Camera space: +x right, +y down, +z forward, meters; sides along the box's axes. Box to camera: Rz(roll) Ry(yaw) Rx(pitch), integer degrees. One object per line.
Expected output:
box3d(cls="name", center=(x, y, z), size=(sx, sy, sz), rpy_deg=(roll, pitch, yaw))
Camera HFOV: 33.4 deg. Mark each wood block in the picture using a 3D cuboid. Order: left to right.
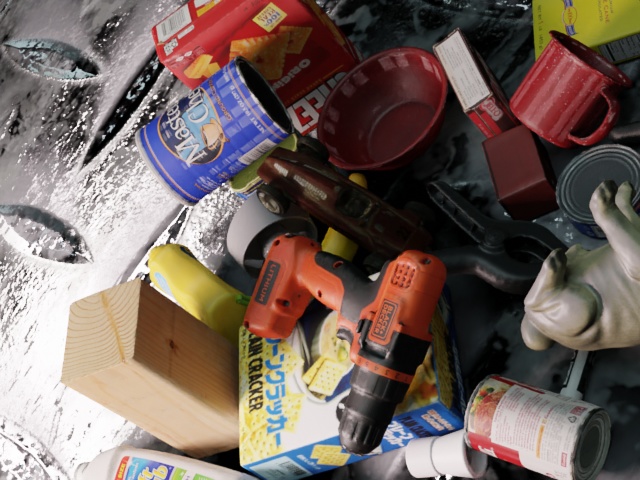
box3d(cls="wood block", center=(-0.148, 0.132, 1.055), size=(0.090, 0.205, 0.091), rpy_deg=(-20, 50, 25))

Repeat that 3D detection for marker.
box3d(cls="marker", center=(0.233, 0.091, 0.928), size=(0.020, 0.020, 0.121), rpy_deg=(7, 66, 40))

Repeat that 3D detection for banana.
box3d(cls="banana", center=(0.000, 0.017, 1.120), size=(0.197, 0.069, 0.037), rpy_deg=(-48, 28, -20))

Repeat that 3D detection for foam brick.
box3d(cls="foam brick", center=(0.198, -0.064, 1.038), size=(0.051, 0.053, 0.078), rpy_deg=(-26, 50, 21))

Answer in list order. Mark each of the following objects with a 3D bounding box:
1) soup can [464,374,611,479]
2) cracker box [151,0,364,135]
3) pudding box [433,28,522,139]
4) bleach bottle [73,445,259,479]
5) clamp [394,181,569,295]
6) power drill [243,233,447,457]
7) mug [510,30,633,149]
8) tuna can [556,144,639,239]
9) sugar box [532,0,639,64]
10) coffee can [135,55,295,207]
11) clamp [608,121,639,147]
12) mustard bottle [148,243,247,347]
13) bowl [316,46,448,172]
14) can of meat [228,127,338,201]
box3d(cls="soup can", center=(0.181, 0.157, 0.885), size=(0.102, 0.068, 0.068), rpy_deg=(14, 70, 38))
box3d(cls="cracker box", center=(-0.060, -0.205, 1.212), size=(0.164, 0.213, 0.072), rpy_deg=(-32, 49, 16))
box3d(cls="pudding box", center=(0.165, -0.150, 1.093), size=(0.039, 0.090, 0.113), rpy_deg=(-34, 46, 15))
box3d(cls="bleach bottle", center=(-0.166, 0.267, 1.080), size=(0.251, 0.068, 0.102), rpy_deg=(2, 62, 41))
box3d(cls="clamp", center=(0.158, 0.000, 0.997), size=(0.171, 0.039, 0.120), rpy_deg=(10, 58, 10))
box3d(cls="power drill", center=(0.015, 0.081, 0.966), size=(0.188, 0.057, 0.184), rpy_deg=(21, 88, 42))
box3d(cls="mug", center=(0.240, -0.134, 1.011), size=(0.082, 0.093, 0.117), rpy_deg=(-57, 41, 24))
box3d(cls="tuna can", center=(0.265, -0.044, 0.986), size=(0.086, 0.033, 0.086), rpy_deg=(-20, 51, 26))
box3d(cls="sugar box", center=(0.305, -0.227, 1.072), size=(0.176, 0.048, 0.093), rpy_deg=(-17, 52, 29))
box3d(cls="coffee can", center=(-0.113, -0.116, 1.150), size=(0.140, 0.102, 0.103), rpy_deg=(-35, 46, 14))
box3d(cls="clamp", center=(0.366, -0.117, 0.949), size=(0.210, 0.036, 0.165), rpy_deg=(45, 110, 39))
box3d(cls="mustard bottle", center=(-0.138, 0.053, 1.179), size=(0.058, 0.096, 0.192), rpy_deg=(-46, 44, -9))
box3d(cls="bowl", center=(0.078, -0.132, 1.171), size=(0.162, 0.055, 0.162), rpy_deg=(-19, 51, 26))
box3d(cls="can of meat", center=(-0.042, -0.071, 1.201), size=(0.102, 0.083, 0.057), rpy_deg=(-35, 46, 14))
